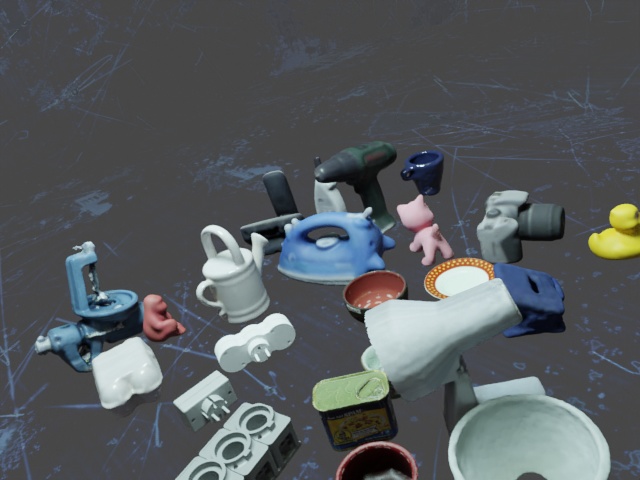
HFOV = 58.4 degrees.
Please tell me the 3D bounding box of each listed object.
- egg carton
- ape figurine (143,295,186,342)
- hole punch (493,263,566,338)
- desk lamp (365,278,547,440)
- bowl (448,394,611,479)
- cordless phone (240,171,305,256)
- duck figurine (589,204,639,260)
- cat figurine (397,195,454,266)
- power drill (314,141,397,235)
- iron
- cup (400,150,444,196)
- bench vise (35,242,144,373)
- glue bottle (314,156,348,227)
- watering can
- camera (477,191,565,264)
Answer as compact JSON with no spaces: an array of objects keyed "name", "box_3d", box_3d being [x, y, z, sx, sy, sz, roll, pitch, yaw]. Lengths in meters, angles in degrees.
[{"name":"egg carton","box_3d":[-0.331,0.233,0.988,0.107,0.069,0.149,-27,29,-19]},{"name":"ape figurine","box_3d":[-0.312,0.147,1.112,0.076,0.092,0.077,-19,28,-4]},{"name":"hole punch","box_3d":[0.321,0.084,0.881,0.101,0.091,0.108,-10,28,13]},{"name":"desk lamp","box_3d":[0.174,0.152,0.705,0.203,0.214,0.118,-14,28,6]},{"name":"bowl","box_3d":[0.230,0.255,0.634,0.167,0.075,0.167,-13,28,7]},{"name":"cordless phone","box_3d":[-0.116,-0.065,1.293,0.147,0.185,0.094,-15,28,4]},{"name":"duck figurine","box_3d":[0.511,-0.019,0.971,0.104,0.086,0.077,-13,28,8]},{"name":"cat figurine","box_3d":[0.203,-0.028,1.123,0.067,0.118,0.127,-21,28,-9]},{"name":"power drill","box_3d":[0.091,-0.106,1.229,0.075,0.209,0.230,11,38,42]},{"name":"iron","box_3d":[0.011,0.004,1.144,0.257,0.142,0.119,-3,31,25]},{"name":"cup","box_3d":[0.242,-0.146,1.343,0.118,0.095,0.091,-30,30,-24]},{"name":"bench vise","box_3d":[-0.436,0.128,1.077,0.121,0.220,0.208,2,33,31]},{"name":"glue bottle","box_3d":[0.015,-0.113,1.322,0.077,0.173,0.037,10,38,40]},{"name":"watering can","box_3d":[-0.168,0.052,1.097,0.100,0.194,0.173,-3,31,24]},{"name":"camera","box_3d":[0.373,-0.033,1.057,0.136,0.101,0.143,2,33,31]}]
